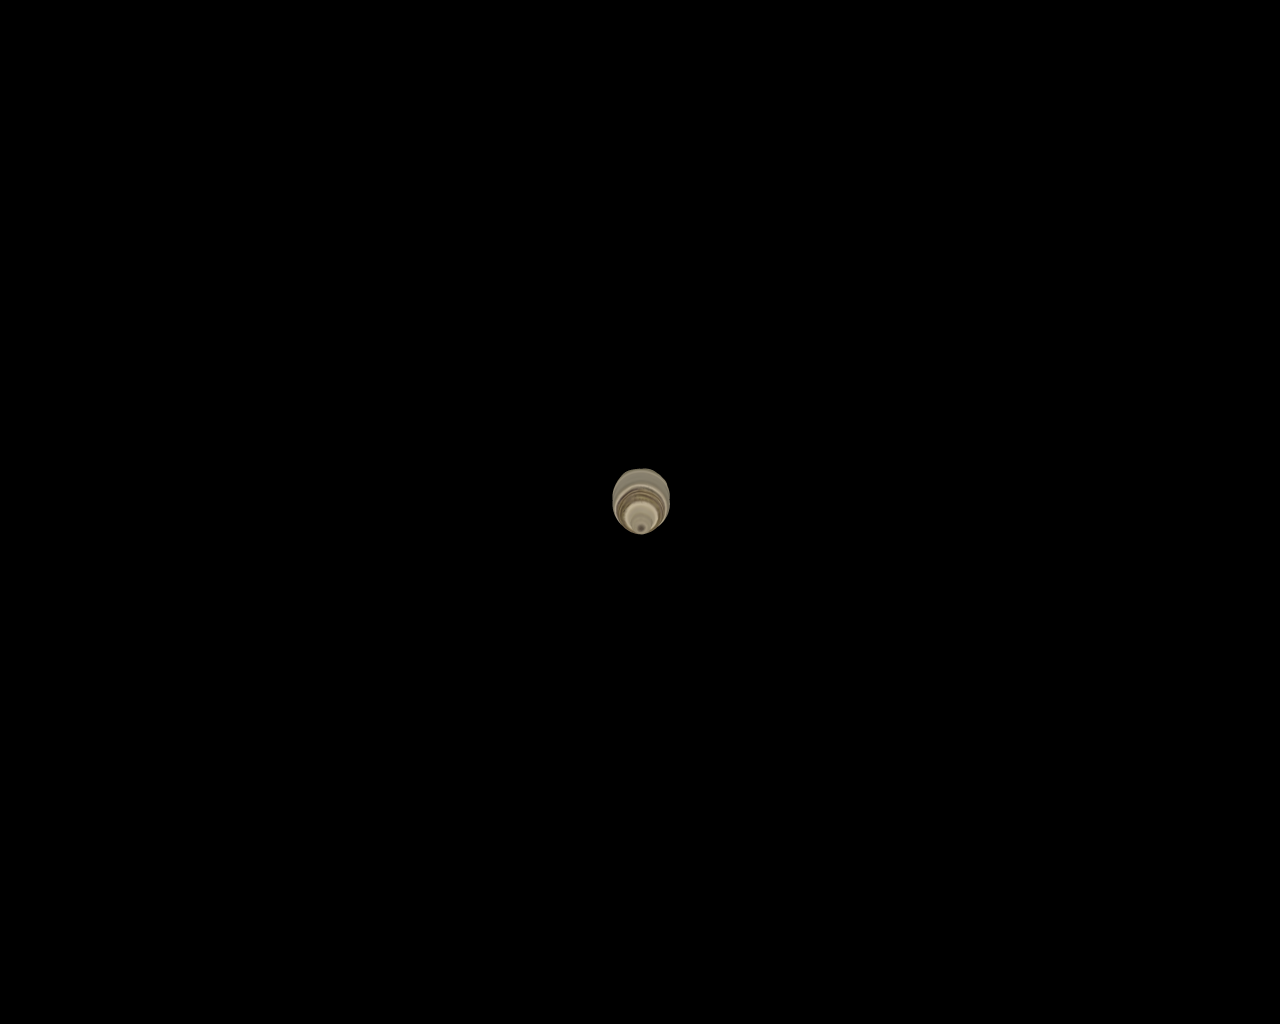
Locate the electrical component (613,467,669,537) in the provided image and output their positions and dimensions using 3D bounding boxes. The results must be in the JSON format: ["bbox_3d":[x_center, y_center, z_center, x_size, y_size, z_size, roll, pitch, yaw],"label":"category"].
[{"bbox_3d":[0.001,-0.003,0.650,0.035,0.035,0.061,0,24,0],"label":"electrical component"}]
